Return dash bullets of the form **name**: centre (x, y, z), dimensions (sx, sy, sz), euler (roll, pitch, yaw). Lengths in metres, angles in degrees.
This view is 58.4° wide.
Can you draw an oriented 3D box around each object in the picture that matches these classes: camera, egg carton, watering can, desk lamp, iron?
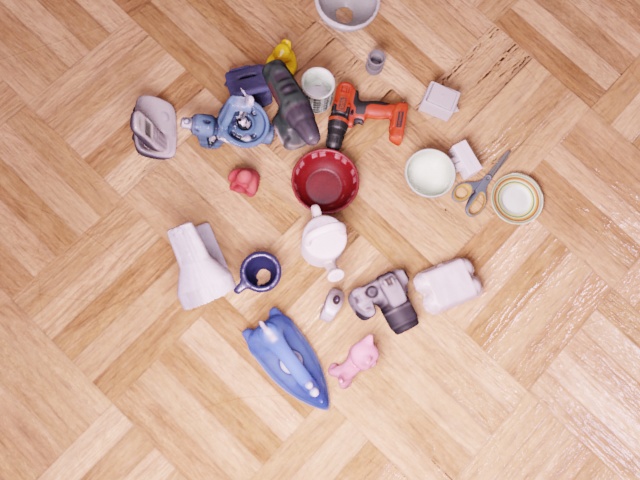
- **camera**: centre (0.155, 0.149, 1.298), dimensions (0.143, 0.101, 0.137), euler (-26, 82, -8)
- **egg carton**: centre (0.297, 0.105, 1.333), dimensions (0.150, 0.069, 0.107), euler (-22, 81, -8)
- **watering can**: centre (0.014, 0.004, 1.270), dimensions (0.101, 0.194, 0.173), euler (-37, 83, -10)
- **desk lamp**: centre (-0.263, 0.050, 1.231), dimensions (0.118, 0.213, 0.203), euler (-24, 81, -8)
- **iron**: centre (-0.057, 0.270, 1.239), dimensions (0.119, 0.141, 0.258), euler (-39, 84, -10)

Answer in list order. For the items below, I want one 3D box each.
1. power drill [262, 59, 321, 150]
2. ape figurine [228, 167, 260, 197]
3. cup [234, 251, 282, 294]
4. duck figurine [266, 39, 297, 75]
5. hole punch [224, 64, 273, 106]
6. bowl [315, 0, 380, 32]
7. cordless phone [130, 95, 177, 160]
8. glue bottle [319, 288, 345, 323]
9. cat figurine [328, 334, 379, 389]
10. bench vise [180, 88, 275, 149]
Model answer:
- **power drill**: centre (-0.062, -0.288, 1.315), dimensions (0.075, 0.208, 0.229), euler (-26, 81, -8)
- **ape figurine**: centre (-0.175, -0.141, 1.337), dimensions (0.076, 0.092, 0.078), euler (-33, 82, -9)
- **cup**: centre (-0.142, 0.086, 1.293), dimensions (0.118, 0.095, 0.091), euler (-39, 84, -10)
- **duck figurine**: centre (-0.095, -0.442, 1.406), dimensions (0.077, 0.086, 0.104), euler (18, 78, 0)
- **hole punch**: centre (-0.175, -0.378, 1.385), dimensions (0.109, 0.091, 0.101), euler (-16, 80, -7)
- **bowl**: centre (0.066, -0.594, 1.453), dimensions (0.167, 0.074, 0.167), euler (1, 79, -4)
- **cordless phone**: centre (-0.387, -0.273, 1.301), dimensions (0.094, 0.185, 0.147), euler (-5, 79, -4)
- **glue bottle**: centre (0.030, 0.139, 1.255), dimensions (0.037, 0.173, 0.078), euler (23, 78, 1)
- **cat figurine**: centre (0.081, 0.270, 1.261), dimensions (0.128, 0.117, 0.067), euler (-44, 84, -11)
- **bench vise**: centre (-0.208, -0.262, 1.294), dimensions (0.207, 0.219, 0.121), euler (-18, 80, -7)
